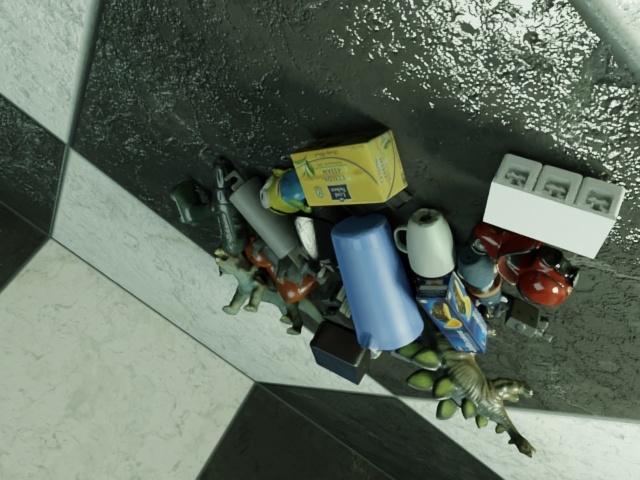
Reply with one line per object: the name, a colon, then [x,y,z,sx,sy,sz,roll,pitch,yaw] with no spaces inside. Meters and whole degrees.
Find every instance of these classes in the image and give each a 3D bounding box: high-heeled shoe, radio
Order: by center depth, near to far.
high-heeled shoe: [-0.002,-0.003,1.097,0.248,0.086,0.145,47,175,-40]
radio: [0.052,0.280,1.321,0.131,0.073,0.229,24,158,16]

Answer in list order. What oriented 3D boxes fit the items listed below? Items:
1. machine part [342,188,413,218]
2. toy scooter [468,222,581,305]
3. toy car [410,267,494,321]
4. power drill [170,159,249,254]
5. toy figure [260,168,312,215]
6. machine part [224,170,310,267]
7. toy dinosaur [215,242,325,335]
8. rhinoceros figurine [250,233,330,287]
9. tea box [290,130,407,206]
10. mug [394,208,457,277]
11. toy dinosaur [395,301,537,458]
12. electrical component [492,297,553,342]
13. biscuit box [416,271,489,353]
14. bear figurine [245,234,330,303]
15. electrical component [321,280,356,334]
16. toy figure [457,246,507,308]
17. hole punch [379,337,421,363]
machine part: [0.096,-0.074,0.929,0.084,0.039,0.139,35,154,-18]
toy scooter: [0.323,0.026,0.812,0.184,0.075,0.135,38,153,-2]
toy car: [0.257,0.099,1.036,0.202,0.053,0.089,41,147,-27]
power drill: [-0.249,-0.087,1.230,0.208,0.086,0.231,9,126,35]
toy figure: [-0.045,-0.090,1.009,0.089,0.082,0.180,44,149,-25]
machine part: [-0.106,-0.047,1.113,0.243,0.079,0.079,50,153,-1]
toy dinosaur: [-0.117,0.127,1.411,0.404,0.192,0.131,25,153,-24]
rhinoceros figurine: [-0.067,0.039,1.203,0.190,0.112,0.073,39,180,-6]
tea box: [0.043,-0.112,0.853,0.170,0.068,0.098,-1,116,47]
mug: [0.178,-0.005,0.924,0.110,0.081,0.107,20,142,37]
toy dinosaur: [0.268,0.237,1.107,0.472,0.198,0.105,57,154,28]
electrical component: [0.370,0.145,0.983,0.102,0.078,0.045,23,129,6]
biscuit box: [0.250,0.137,0.993,0.063,0.059,0.202,-6,140,38]
bear figurine: [-0.092,0.051,1.306,0.195,0.132,0.120,54,151,-3]
electrical component: [0.070,0.155,1.275,0.134,0.115,0.058,41,150,-19]
toy figure: [0.287,0.068,0.945,0.064,0.058,0.154,17,157,42]
hole punch: [0.196,0.209,1.241,0.142,0.116,0.092,20,144,23]
